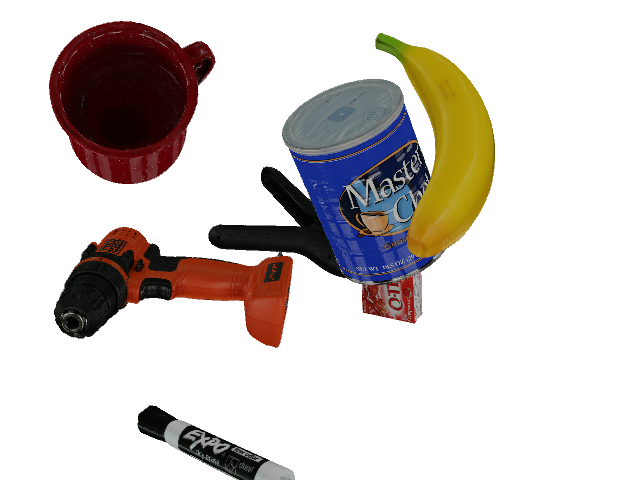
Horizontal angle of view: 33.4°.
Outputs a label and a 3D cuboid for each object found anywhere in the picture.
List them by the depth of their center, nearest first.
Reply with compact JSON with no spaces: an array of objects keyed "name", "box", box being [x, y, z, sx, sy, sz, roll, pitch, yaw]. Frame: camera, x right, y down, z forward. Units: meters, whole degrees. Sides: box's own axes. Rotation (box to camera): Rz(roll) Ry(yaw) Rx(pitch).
[{"name":"marker","box":[-0.066,0.125,0.638,0.121,0.020,0.020,16,10,38]},{"name":"banana","box":[0.078,-0.062,0.680,0.069,0.198,0.037,-2,-43,-4]},{"name":"mug","box":[-0.120,-0.094,0.715,0.117,0.093,0.081,-39,-6,-15]},{"name":"coffee can","box":[0.040,-0.048,0.891,0.103,0.140,0.103,-17,32,11]},{"name":"power drill","box":[-0.121,0.044,0.920,0.187,0.057,0.184,10,21,1]},{"name":"clamp","box":[-0.008,-0.003,1.149,0.210,0.036,0.164,26,36,14]},{"name":"gelatin box","box":[0.088,0.055,1.339,0.073,0.089,0.030,10,32,26]}]
